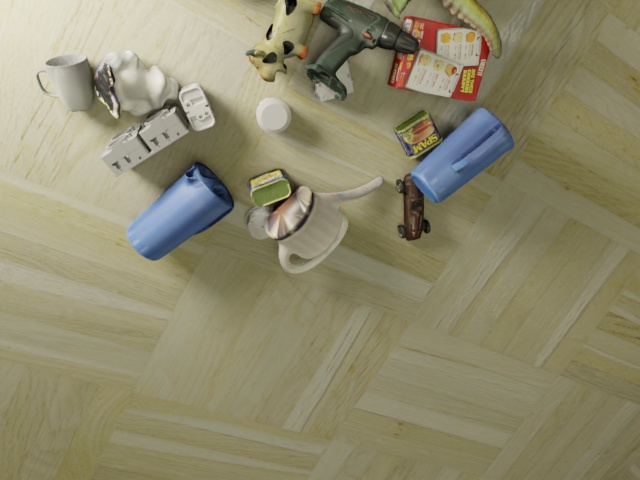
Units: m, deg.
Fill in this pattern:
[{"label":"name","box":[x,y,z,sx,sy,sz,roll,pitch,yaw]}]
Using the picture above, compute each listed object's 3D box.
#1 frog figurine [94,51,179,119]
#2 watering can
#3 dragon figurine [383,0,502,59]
[{"label":"frog figurine","box":[-0.393,-0.338,1.109,0.161,0.123,0.135,-28,115,-41]},{"label":"watering can","box":[0.004,-0.066,1.303,0.347,0.105,0.221,-51,137,3]},{"label":"dragon figurine","box":[0.250,-0.566,1.132,0.243,0.123,0.406,-21,104,0]}]
